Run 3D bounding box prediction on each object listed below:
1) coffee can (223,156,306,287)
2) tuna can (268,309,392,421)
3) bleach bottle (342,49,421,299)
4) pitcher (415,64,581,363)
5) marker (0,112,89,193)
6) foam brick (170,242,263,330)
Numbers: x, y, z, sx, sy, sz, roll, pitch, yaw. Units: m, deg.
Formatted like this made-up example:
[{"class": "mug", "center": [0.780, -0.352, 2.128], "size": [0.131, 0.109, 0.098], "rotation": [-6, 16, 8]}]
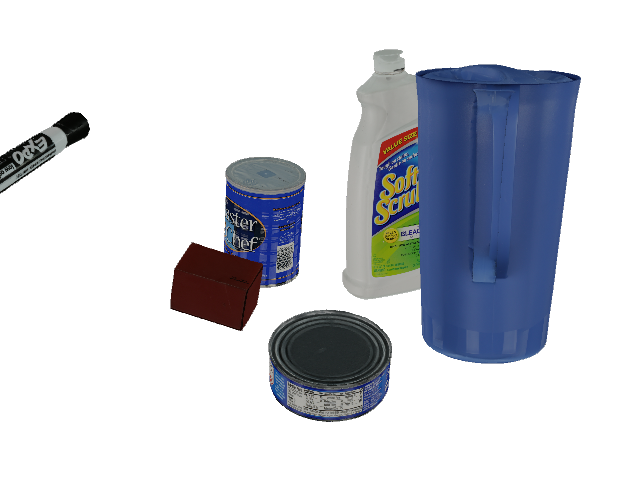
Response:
[{"class": "coffee can", "center": [-0.074, -0.025, 1.384], "size": [0.103, 0.140, 0.103], "rotation": [3, 28, -2]}, {"class": "tuna can", "center": [0.006, 0.087, 0.745], "size": [0.086, 0.034, 0.086], "rotation": [1, 32, -1]}, {"class": "bleach bottle", "center": [0.068, -0.070, 1.104], "size": [0.102, 0.251, 0.068], "rotation": [-10, 22, -16]}, {"class": "pitcher", "center": [0.141, -0.022, 0.890], "size": [0.149, 0.243, 0.145], "rotation": [-10, 17, -34]}, {"class": "marker", "center": [-0.180, -0.051, 0.652], "size": [0.020, 0.020, 0.121], "rotation": [0, 27, 26]}, {"class": "foam brick", "center": [-0.103, 0.045, 1.054], "size": [0.078, 0.051, 0.053], "rotation": [17, 34, 8]}]
